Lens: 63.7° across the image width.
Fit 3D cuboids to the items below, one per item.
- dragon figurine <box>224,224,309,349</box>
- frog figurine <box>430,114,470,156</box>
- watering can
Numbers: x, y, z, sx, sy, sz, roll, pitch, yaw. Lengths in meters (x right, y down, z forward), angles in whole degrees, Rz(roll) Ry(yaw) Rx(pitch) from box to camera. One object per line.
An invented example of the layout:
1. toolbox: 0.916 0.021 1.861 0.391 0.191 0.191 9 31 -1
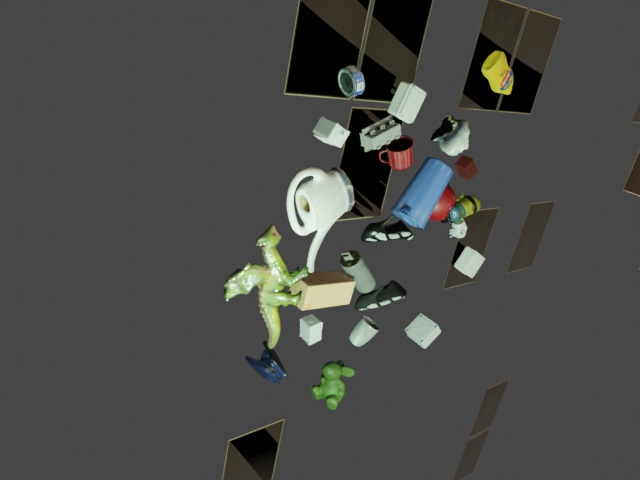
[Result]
1. dragon figurine: -0.180 0.151 1.576 0.242 0.124 0.406 14 103 -26
2. frog figurine: 0.489 -0.357 1.826 0.158 0.122 0.139 31 73 -34
3. watering can: 0.005 -0.079 1.573 0.227 0.105 0.340 -30 128 -25
